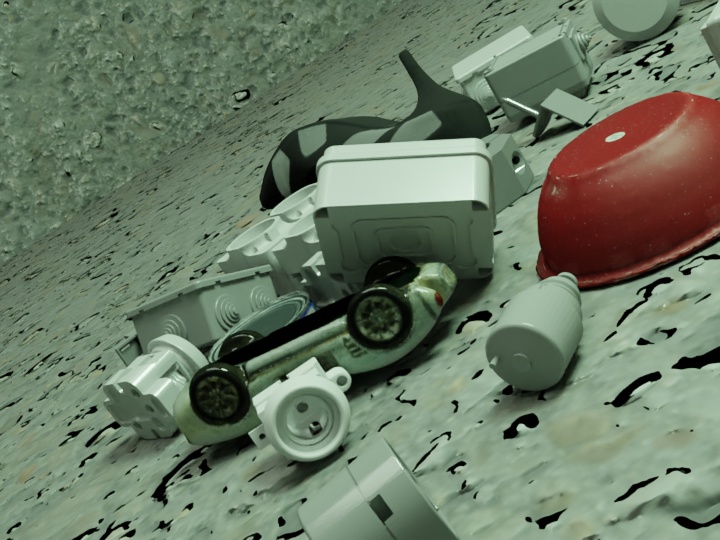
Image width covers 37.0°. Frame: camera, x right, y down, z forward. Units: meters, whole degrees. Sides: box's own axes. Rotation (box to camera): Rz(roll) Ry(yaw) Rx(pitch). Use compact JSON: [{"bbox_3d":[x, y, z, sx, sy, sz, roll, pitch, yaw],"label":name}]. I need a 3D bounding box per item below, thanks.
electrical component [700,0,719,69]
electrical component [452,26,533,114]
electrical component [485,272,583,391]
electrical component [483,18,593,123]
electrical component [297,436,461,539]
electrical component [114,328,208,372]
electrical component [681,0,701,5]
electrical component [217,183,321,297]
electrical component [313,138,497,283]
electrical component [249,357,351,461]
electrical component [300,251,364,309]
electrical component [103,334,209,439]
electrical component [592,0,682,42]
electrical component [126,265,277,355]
[{"bbox_3d":[0.277,-0.166,0.727,0.061,0.061,0.096,-19,20,40],"label":"electrical component"},{"bbox_3d":[0.148,-0.208,1.129,0.100,0.048,0.099,-29,16,12],"label":"electrical component"},{"bbox_3d":[0.092,0.026,0.538,0.040,0.040,0.078,-20,20,39],"label":"electrical component"},{"bbox_3d":[0.171,-0.181,0.977,0.096,0.061,0.061,-24,17,26],"label":"electrical component"},{"bbox_3d":[0.007,0.104,0.443,0.047,0.055,0.055,-37,16,-2],"label":"electrical component"},{"bbox_3d":[-0.165,0.060,0.929,0.081,0.042,0.064,-41,20,-26],"label":"electrical component"},{"bbox_3d":[0.338,-0.314,1.061,0.105,0.060,0.186,-37,16,-15],"label":"electrical component"},{"bbox_3d":[-0.031,-0.027,0.903,0.105,0.060,0.186,-42,18,-30],"label":"electrical component"},{"bbox_3d":[0.031,-0.038,0.698,0.113,0.078,0.057,-2,50,9],"label":"electrical component"},{"bbox_3d":[-0.031,0.080,0.607,0.066,0.048,0.055,-34,8,-5],"label":"electrical component"},{"bbox_3d":[0.000,0.000,0.768,0.057,0.058,0.078,-43,19,-25],"label":"electrical component"},{"bbox_3d":[-0.146,0.085,0.792,0.078,0.058,0.057,-15,26,48],"label":"electrical component"},{"bbox_3d":[0.262,-0.259,1.007,0.080,0.080,0.051,-22,13,34],"label":"electrical component"},{"bbox_3d":[-0.121,0.037,0.854,0.100,0.048,0.100,-21,-4,36],"label":"electrical component"}]
